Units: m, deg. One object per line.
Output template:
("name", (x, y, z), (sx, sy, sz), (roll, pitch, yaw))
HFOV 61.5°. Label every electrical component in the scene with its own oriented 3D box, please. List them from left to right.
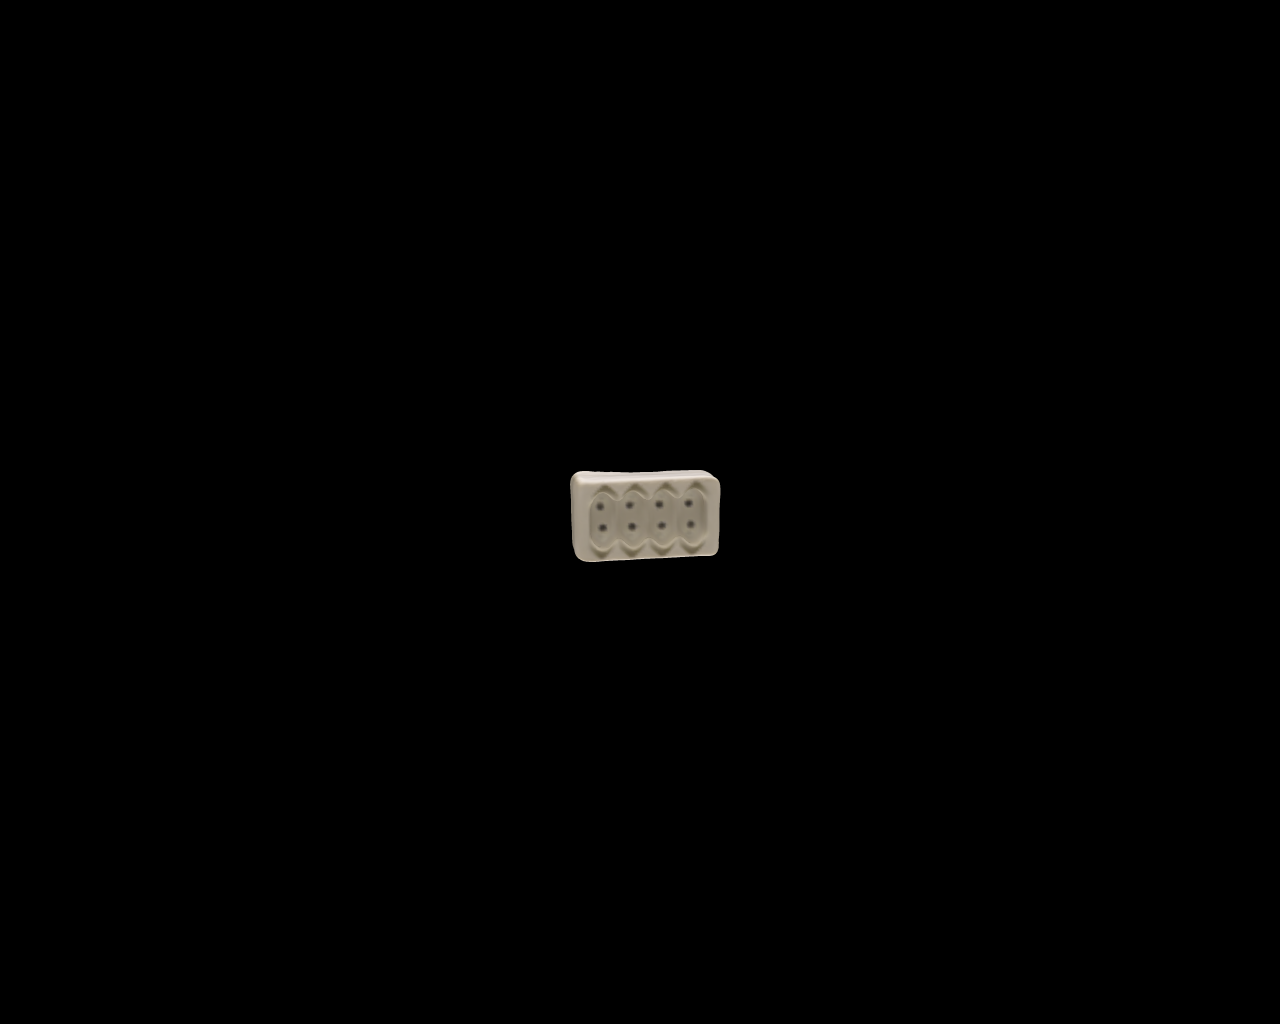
("electrical component", (0.001, -0.003, 0.650), (0.083, 0.047, 0.076), (-1, 12, -7))
